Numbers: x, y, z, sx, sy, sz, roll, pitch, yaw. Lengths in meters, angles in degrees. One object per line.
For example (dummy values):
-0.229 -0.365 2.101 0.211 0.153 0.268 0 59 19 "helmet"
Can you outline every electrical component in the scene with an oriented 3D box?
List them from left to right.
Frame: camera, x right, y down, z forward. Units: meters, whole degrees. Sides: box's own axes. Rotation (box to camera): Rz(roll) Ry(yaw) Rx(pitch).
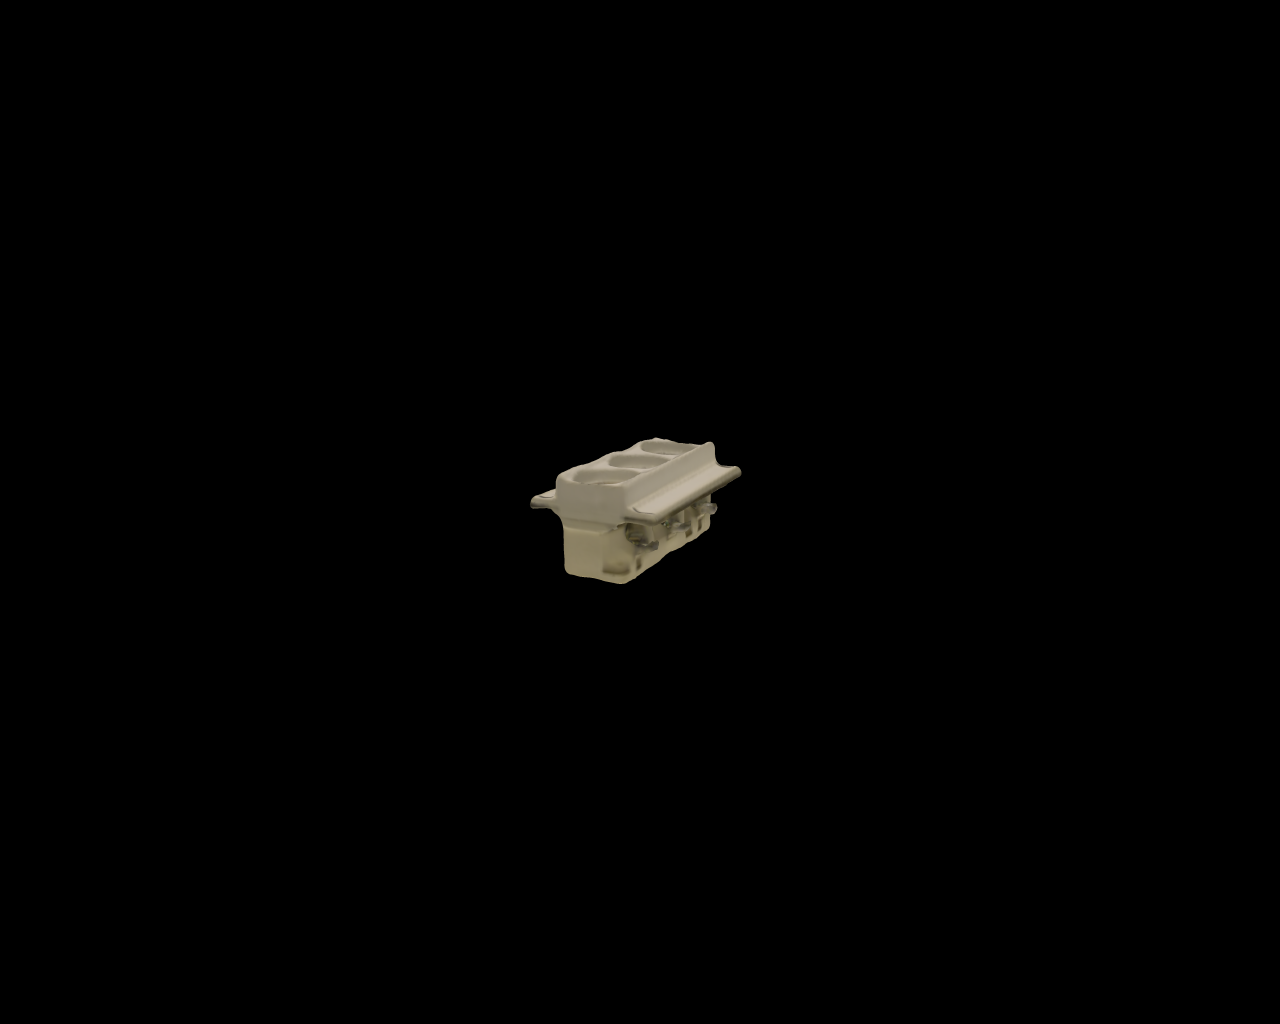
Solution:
0.001 -0.003 0.650 0.079 0.063 0.121 8 18 27 "electrical component"
